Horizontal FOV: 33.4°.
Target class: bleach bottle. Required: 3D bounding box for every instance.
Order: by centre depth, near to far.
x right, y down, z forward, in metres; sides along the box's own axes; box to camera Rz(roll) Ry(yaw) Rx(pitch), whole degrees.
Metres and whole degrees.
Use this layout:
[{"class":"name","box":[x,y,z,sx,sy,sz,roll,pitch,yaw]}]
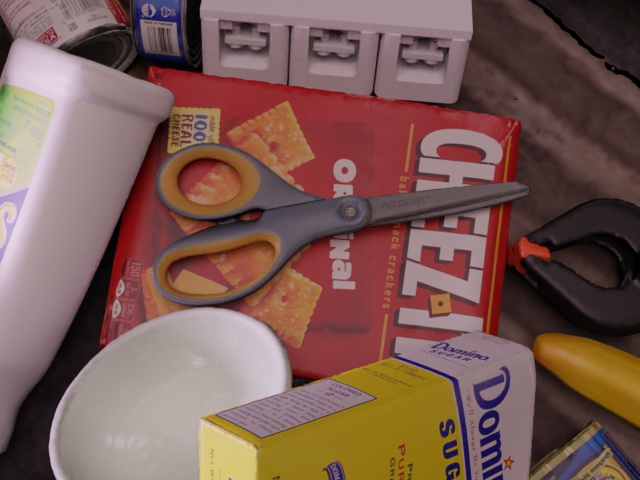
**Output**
[{"class":"bleach bottle","box":[-0.164,0.023,0.576,0.103,0.067,0.251,25,96,46]}]

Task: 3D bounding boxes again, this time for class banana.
[{"class":"banana","box":[0.204,0.109,0.576,0.198,0.069,0.037,41,112,21]}]

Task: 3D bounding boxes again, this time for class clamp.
[{"class":"clamp","box":[0.192,0.029,0.604,0.171,0.039,0.120,-1,70,-6]}]

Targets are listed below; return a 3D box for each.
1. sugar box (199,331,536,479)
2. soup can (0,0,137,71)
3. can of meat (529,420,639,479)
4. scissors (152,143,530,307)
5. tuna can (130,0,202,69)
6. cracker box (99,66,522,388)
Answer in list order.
[{"class":"sugar box","box":[0.028,0.105,0.482,0.175,0.048,0.093,-11,109,-38]},{"class":"soup can","box":[-0.160,-0.147,0.645,0.068,0.068,0.102,-29,77,-6]},{"class":"can of meat","box":[0.137,0.159,0.568,0.102,0.057,0.084,-38,77,-8]},{"class":"scissors","box":[0.001,-0.028,0.565,0.201,0.016,0.096,-23,77,-7]},{"class":"tuna can","box":[-0.086,-0.147,0.635,0.034,0.086,0.086,6,76,4]},{"class":"cracker box","box":[-0.004,0.001,0.603,0.213,0.072,0.164,8,77,3]}]
